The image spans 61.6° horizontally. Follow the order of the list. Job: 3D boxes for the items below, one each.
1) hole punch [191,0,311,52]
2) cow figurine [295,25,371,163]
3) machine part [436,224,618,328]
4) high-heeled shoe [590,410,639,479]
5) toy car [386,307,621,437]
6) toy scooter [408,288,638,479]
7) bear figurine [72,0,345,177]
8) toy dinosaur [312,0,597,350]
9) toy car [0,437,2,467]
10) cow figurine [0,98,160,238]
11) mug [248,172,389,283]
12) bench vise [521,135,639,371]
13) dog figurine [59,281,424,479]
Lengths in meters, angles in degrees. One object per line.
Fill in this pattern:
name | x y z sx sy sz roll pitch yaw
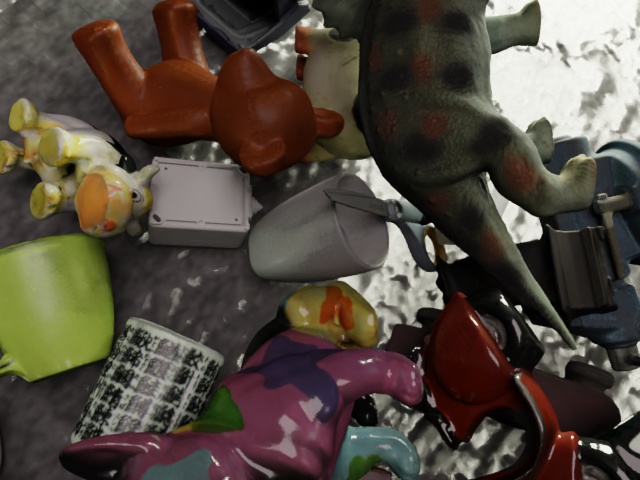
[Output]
hole punch | -0.075 -0.258 0.546 0.142 0.092 0.116 41 39 8
cow figurine | 0.038 -0.169 0.527 0.127 0.085 0.195 3 69 -2
machine part | 0.167 0.033 0.451 0.139 0.039 0.084 -8 76 24
high-heeled shoe | 0.289 0.123 0.451 0.145 0.086 0.249 32 43 1
toy car | 0.153 0.126 0.460 0.202 0.053 0.089 19 75 5
toy scooter | 0.118 0.133 0.390 0.135 0.075 0.184 -37 59 17
bear figurine | -0.087 -0.122 0.432 0.196 0.131 0.120 15 40 41
toy dinosaur | 0.092 -0.116 0.419 0.192 0.131 0.404 -4 79 8
toy car | -0.293 0.097 0.387 0.056 0.073 0.202 -34 80 -19
cow figurine | -0.178 -0.048 0.427 0.168 0.098 0.068 35 106 32
mug | -0.001 -0.001 0.460 0.107 0.109 0.081 -17 76 30
bench vise | 0.303 -0.002 0.494 0.241 0.128 0.223 -13 72 -5
dog figurine | -0.049 0.119 0.361 0.219 0.108 0.192 -10 32 -21
